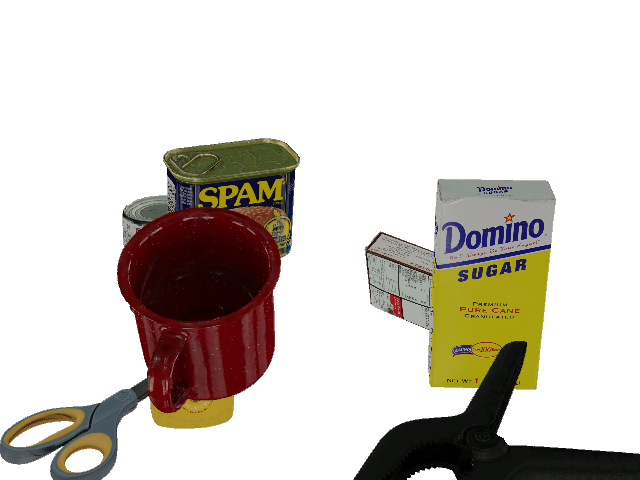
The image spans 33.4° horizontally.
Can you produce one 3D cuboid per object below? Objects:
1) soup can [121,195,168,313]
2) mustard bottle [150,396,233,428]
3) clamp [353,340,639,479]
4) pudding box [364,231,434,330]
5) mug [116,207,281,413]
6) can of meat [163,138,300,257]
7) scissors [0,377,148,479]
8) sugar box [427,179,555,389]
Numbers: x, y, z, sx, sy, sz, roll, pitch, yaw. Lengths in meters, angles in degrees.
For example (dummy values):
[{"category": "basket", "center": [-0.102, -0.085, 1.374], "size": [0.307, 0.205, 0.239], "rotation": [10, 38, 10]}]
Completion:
[{"category": "soup can", "center": [-0.151, 0.016, 1.015], "size": [0.068, 0.102, 0.068], "rotation": [0, 24, 0]}, {"category": "mustard bottle", "center": [-0.145, 0.121, 1.235], "size": [0.096, 0.192, 0.058], "rotation": [0, 19, -16]}, {"category": "clamp", "center": [0.102, 0.133, 0.693], "size": [0.209, 0.036, 0.165], "rotation": [-13, 31, -20]}, {"category": "pudding box", "center": [0.106, 0.049, 1.179], "size": [0.114, 0.090, 0.039], "rotation": [20, 47, 28]}, {"category": "mug", "center": [-0.072, 0.049, 0.625], "size": [0.093, 0.117, 0.081], "rotation": [10, -42, 10]}, {"category": "can of meat", "center": [-0.070, -0.027, 0.832], "size": [0.102, 0.084, 0.057], "rotation": [-9, 31, -22]}, {"category": "scissors", "center": [-0.152, 0.141, 0.849], "size": [0.201, 0.016, 0.096], "rotation": [-17, 36, -36]}, {"category": "sugar box", "center": [0.139, 0.038, 0.882], "size": [0.093, 0.176, 0.048], "rotation": [0, 27, 2]}]
